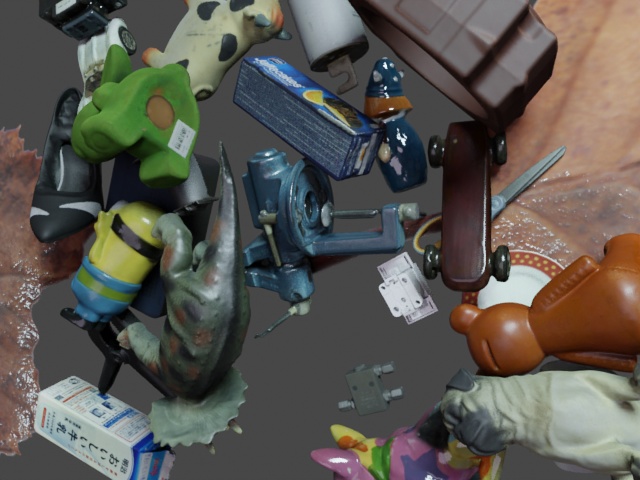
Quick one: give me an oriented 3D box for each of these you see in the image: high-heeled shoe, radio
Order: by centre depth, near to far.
[{"bbox_3d":[-0.343,-0.108,0.725,0.086,0.249,0.145,-3,120,-11],"label":"high-heeled shoe"},{"bbox_3d":[-0.235,-0.019,0.763,0.131,0.073,0.229,19,101,19],"label":"radio"}]

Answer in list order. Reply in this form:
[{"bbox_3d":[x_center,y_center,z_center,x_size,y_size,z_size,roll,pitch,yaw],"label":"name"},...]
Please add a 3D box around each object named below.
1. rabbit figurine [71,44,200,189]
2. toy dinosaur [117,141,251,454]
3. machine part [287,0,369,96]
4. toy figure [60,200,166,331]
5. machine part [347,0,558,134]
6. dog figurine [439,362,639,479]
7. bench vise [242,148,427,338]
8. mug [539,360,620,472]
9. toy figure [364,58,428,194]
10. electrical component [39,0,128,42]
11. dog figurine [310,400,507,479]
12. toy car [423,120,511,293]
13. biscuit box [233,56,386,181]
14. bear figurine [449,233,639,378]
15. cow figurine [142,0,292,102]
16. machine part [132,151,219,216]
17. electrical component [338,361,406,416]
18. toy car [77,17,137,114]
[{"bbox_3d":[-0.233,-0.145,0.626,0.170,0.121,0.159,-2,73,37],"label":"rabbit figurine"},{"bbox_3d":[-0.140,0.103,0.644,0.192,0.131,0.404,45,132,30],"label":"toy dinosaur"},{"bbox_3d":[-0.002,-0.293,0.637,0.079,0.079,0.243,-19,88,22],"label":"machine part"},{"bbox_3d":[-0.255,0.033,0.688,0.089,0.082,0.180,27,91,-6],"label":"toy figure"},{"bbox_3d":[0.129,-0.205,0.528,0.201,0.201,0.087,44,103,15],"label":"machine part"},{"bbox_3d":[0.234,0.181,0.521,0.191,0.121,0.172,-11,133,46],"label":"dog figurine"},{"bbox_3d":[0.003,-0.005,0.651,0.241,0.129,0.223,-2,99,25],"label":"bench vise"},{"bbox_3d":[0.295,0.196,0.590,0.110,0.081,0.107,0,105,6],"label":"mug"},{"bbox_3d":[0.084,-0.133,0.630,0.058,0.064,0.154,-16,89,20],"label":"toy figure"},{"bbox_3d":[-0.330,-0.348,0.746,0.115,0.058,0.134,-16,70,24],"label":"electrical component"},{"bbox_3d":[0.105,0.251,0.643,0.219,0.108,0.191,10,103,18],"label":"dog figurine"},{"bbox_3d":[0.164,-0.039,0.598,0.089,0.053,0.202,-3,69,22],"label":"toy car"},{"bbox_3d":[-0.019,-0.150,0.637,0.203,0.059,0.062,41,129,28],"label":"biscuit box"},{"bbox_3d":[0.249,0.086,0.560,0.196,0.132,0.120,-28,85,39],"label":"bear figurine"},{"bbox_3d":[-0.124,-0.259,0.684,0.195,0.085,0.127,-46,74,17],"label":"cow figurine"},{"bbox_3d":[-0.185,-0.092,0.677,0.084,0.039,0.139,-34,77,6],"label":"machine part"},{"bbox_3d":[0.061,0.193,0.702,0.094,0.021,0.063,-21,88,23],"label":"electrical component"},{"bbox_3d":[-0.299,-0.221,0.749,0.074,0.056,0.201,-15,72,22],"label":"toy car"}]
